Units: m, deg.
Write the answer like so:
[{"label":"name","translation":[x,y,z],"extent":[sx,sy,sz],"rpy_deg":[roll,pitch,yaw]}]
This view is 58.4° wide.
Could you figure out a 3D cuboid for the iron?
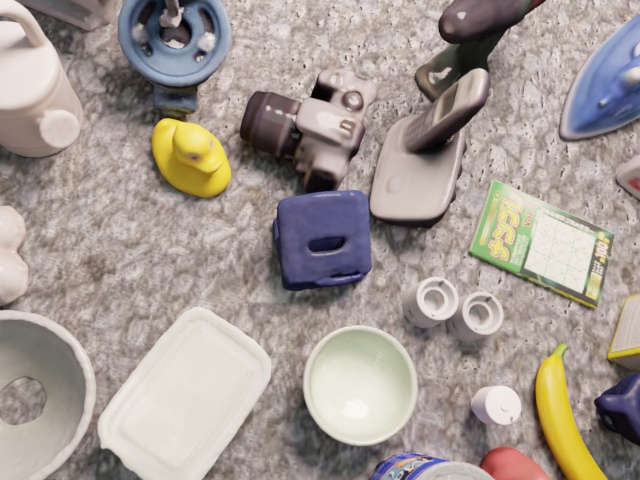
[{"label":"iron","translation":[0.436,-0.238,0.763],"extent":[0.259,0.141,0.118],"rpy_deg":[-42,85,-18]}]

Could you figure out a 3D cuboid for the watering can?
[{"label":"watering can","translation":[-0.306,-0.164,0.579],"extent":[0.173,0.194,0.101],"rpy_deg":[28,71,-1]}]

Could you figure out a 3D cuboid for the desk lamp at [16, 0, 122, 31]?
[{"label":"desk lamp","translation":[-0.270,-0.332,0.624],"extent":[0.203,0.213,0.118],"rpy_deg":[19,72,-4]}]

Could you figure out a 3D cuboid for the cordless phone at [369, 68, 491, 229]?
[{"label":"cordless phone","translation":[0.127,-0.099,0.643],"extent":[0.094,0.185,0.147],"rpy_deg":[15,72,-5]}]

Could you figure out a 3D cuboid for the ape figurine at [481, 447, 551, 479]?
[{"label":"ape figurine","translation":[0.212,0.260,0.604],"extent":[0.078,0.092,0.076],"rpy_deg":[4,73,-9]}]

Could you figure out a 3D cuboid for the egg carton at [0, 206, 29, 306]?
[{"label":"egg carton","translation":[-0.375,0.022,0.578],"extent":[0.150,0.069,0.107],"rpy_deg":[-8,76,-12]}]

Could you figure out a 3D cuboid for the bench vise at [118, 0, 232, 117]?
[{"label":"bench vise","translation":[-0.166,-0.269,0.621],"extent":[0.121,0.219,0.207],"rpy_deg":[-13,77,-13]}]

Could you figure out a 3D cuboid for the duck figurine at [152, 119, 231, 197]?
[{"label":"duck figurine","translation":[-0.147,-0.104,0.647],"extent":[0.104,0.086,0.077],"rpy_deg":[44,72,4]}]

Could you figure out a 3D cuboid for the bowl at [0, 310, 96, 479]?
[{"label":"bowl","translation":[-0.297,0.155,0.551],"extent":[0.167,0.074,0.167],"rpy_deg":[3,74,-9]}]

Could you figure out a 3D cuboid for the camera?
[{"label":"camera","translation":[-0.016,-0.143,0.675],"extent":[0.137,0.100,0.143],"rpy_deg":[20,72,-4]}]

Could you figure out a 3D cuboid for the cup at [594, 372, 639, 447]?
[{"label":"cup","translation":[0.348,0.192,0.647],"extent":[0.118,0.095,0.092],"rpy_deg":[9,73,-7]}]

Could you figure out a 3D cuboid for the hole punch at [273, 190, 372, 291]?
[{"label":"hole punch","translation":[0.006,0.002,0.642],"extent":[0.109,0.091,0.101],"rpy_deg":[-8,75,-12]}]

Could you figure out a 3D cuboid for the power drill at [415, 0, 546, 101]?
[{"label":"power drill","translation":[0.194,-0.250,0.687],"extent":[0.230,0.208,0.075],"rpy_deg":[-42,84,-18]}]

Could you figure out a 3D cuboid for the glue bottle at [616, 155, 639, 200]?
[{"label":"glue bottle","translation":[0.453,-0.095,0.708],"extent":[0.078,0.173,0.037],"rpy_deg":[33,71,1]}]
